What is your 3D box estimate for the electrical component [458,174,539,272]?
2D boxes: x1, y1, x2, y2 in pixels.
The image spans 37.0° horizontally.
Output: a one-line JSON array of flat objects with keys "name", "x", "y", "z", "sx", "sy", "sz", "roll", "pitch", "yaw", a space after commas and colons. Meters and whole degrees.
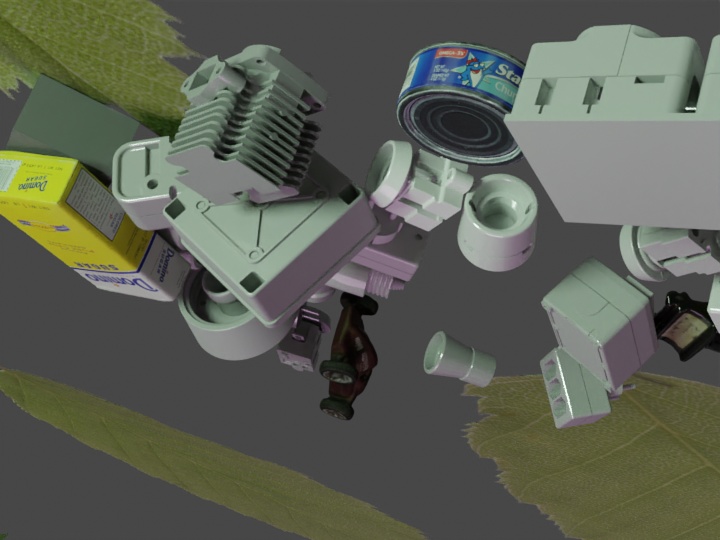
[{"name": "electrical component", "x": 0.096, "y": -0.034, "z": 0.745, "sx": 0.055, "sy": 0.055, "sz": 0.047, "roll": 15, "pitch": 155, "yaw": 10}]

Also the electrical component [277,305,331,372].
[{"name": "electrical component", "x": -0.059, "y": 0.070, "z": 1.128, "sx": 0.048, "sy": 0.055, "sz": 0.066, "roll": 16, "pitch": 159, "yaw": 9}]

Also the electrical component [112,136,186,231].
[{"name": "electrical component", "x": -0.135, "y": -0.066, "z": 0.828, "sx": 0.095, "sy": 0.053, "sz": 0.059, "roll": -8, "pitch": 154, "yaw": 6}]

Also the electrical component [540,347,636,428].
[{"name": "electrical component", "x": 0.212, "y": 0.102, "z": 0.974, "sx": 0.077, "sy": 0.065, "sz": 0.047, "roll": -8, "pitch": 162, "yaw": -11}]

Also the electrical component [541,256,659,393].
[{"name": "electrical component", "x": 0.189, "y": 0.042, "z": 0.823, "sx": 0.062, "sy": 0.061, "sz": 0.096, "roll": 43, "pitch": 170, "yaw": 36}]

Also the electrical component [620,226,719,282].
[{"name": "electrical component", "x": 0.204, "y": -0.020, "z": 0.700, "sx": 0.066, "sy": 0.048, "sz": 0.055, "roll": 32, "pitch": 148, "yaw": -29}]

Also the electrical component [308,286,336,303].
[{"name": "electrical component", "x": -0.039, "y": 0.002, "z": 0.971, "sx": 0.040, "sy": 0.040, "sz": 0.046, "roll": 18, "pitch": 153, "yaw": 4}]

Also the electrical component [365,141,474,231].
[{"name": "electrical component", "x": 0.037, "y": -0.060, "z": 0.741, "sx": 0.055, "sy": 0.048, "sz": 0.066, "roll": 22, "pitch": 153, "yaw": -20}]

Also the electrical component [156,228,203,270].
[{"name": "electrical component", "x": -0.179, "y": -0.051, "z": 0.938, "sx": 0.074, "sy": 0.052, "sz": 0.138, "roll": 15, "pitch": 159, "yaw": 11}]

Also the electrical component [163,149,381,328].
[{"name": "electrical component", "x": -0.062, "y": -0.034, "z": 0.754, "sx": 0.109, "sy": 0.109, "sz": 0.056, "roll": 41, "pitch": 168, "yaw": 30}]

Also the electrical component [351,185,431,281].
[{"name": "electrical component", "x": 0.013, "y": -0.037, "z": 0.816, "sx": 0.083, "sy": 0.047, "sz": 0.075, "roll": 20, "pitch": 159, "yaw": -2}]

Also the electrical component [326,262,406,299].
[{"name": "electrical component", "x": 0.000, "y": 0.000, "z": 0.923, "sx": 0.081, "sy": 0.043, "sz": 0.043, "roll": 18, "pitch": 159, "yaw": 3}]

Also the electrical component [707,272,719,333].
[{"name": "electrical component", "x": 0.274, "y": 0.010, "z": 0.707, "sx": 0.083, "sy": 0.047, "sz": 0.075, "roll": 4, "pitch": 154, "yaw": 34}]

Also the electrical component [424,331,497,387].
[{"name": "electrical component", "x": 0.102, "y": 0.091, "z": 1.066, "sx": 0.065, "sy": 0.044, "sz": 0.044, "roll": 20, "pitch": 159, "yaw": -16}]

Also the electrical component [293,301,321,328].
[{"name": "electrical component", "x": -0.077, "y": 0.036, "z": 1.075, "sx": 0.079, "sy": 0.044, "sz": 0.077, "roll": 17, "pitch": 159, "yaw": 6}]

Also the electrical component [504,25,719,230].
[{"name": "electrical component", "x": 0.186, "y": -0.073, "z": 0.562, "sx": 0.186, "sy": 0.060, "sz": 0.105, "roll": 5, "pitch": 155, "yaw": 33}]

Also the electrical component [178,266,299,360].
[{"name": "electrical component", "x": -0.116, "y": 0.022, "z": 0.995, "sx": 0.108, "sy": 0.108, "sz": 0.060, "roll": 9, "pitch": 151, "yaw": 24}]
